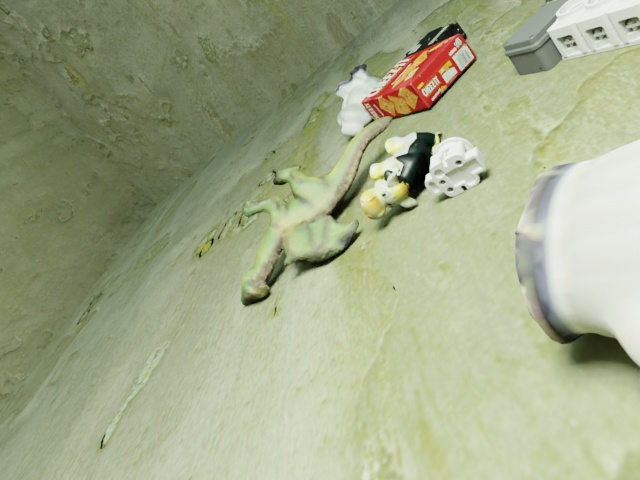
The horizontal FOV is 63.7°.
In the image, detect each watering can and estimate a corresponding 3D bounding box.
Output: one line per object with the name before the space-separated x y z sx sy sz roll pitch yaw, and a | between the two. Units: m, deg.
watering can | 0.260 -0.042 0.341 0.222 0.103 0.354 -16 34 52

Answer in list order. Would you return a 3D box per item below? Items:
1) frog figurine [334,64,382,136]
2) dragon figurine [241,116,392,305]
frog figurine | 0.103 -0.318 1.242 0.136 0.121 0.162 -21 63 30
dragon figurine | 0.003 -0.044 0.880 0.408 0.120 0.248 -41 37 8
